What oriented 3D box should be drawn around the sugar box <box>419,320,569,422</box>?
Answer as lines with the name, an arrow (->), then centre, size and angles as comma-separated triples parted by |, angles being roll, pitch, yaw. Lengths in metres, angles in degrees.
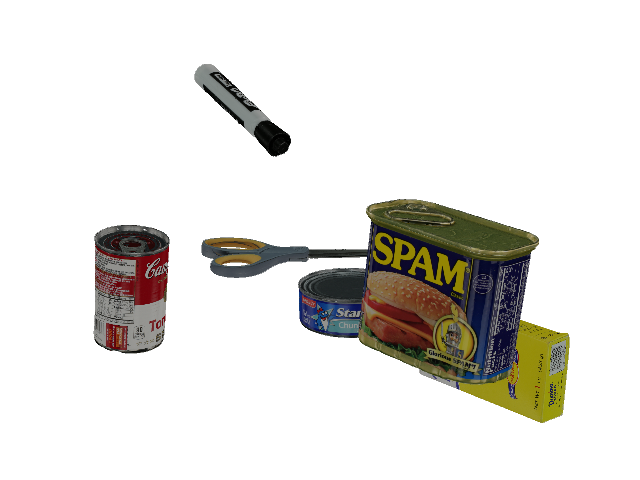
sugar box -> 0.186, 0.126, 1.171 | 0.048, 0.093, 0.177 | -10, 18, -44

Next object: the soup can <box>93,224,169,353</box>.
soup can -> -0.176, 0.045, 0.988 | 0.068, 0.102, 0.068 | 5, 21, -2

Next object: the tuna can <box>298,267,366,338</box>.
tuna can -> 0.024, 0.051, 0.887 | 0.086, 0.034, 0.086 | 0, 16, 0

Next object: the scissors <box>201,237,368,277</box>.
scissors -> -0.032, 0.021, 1.148 | 0.202, 0.016, 0.096 | 5, 22, 5

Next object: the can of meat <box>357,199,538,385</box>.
can of meat -> 0.071, 0.029, 0.630 | 0.102, 0.084, 0.057 | 21, 23, 40

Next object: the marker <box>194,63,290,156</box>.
marker -> -0.057, -0.095, 0.771 | 0.020, 0.020, 0.121 | 0, 32, -37
